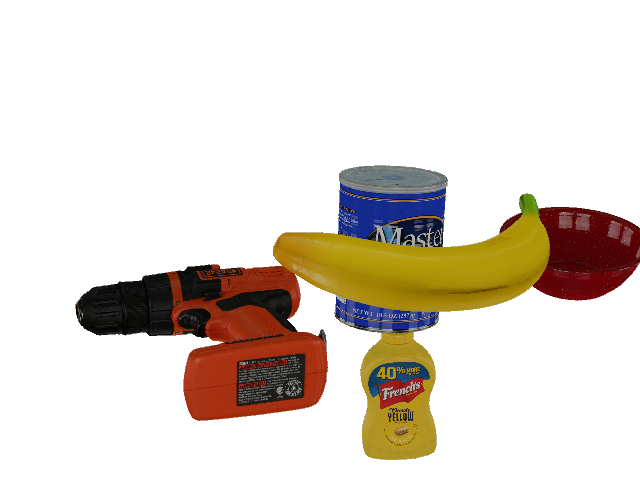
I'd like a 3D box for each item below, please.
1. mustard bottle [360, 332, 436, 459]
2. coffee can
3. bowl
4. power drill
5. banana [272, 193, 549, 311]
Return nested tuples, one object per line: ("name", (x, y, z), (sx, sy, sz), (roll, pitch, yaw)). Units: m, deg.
("mustard bottle", (0.100, 0.185, 1.376), (0.096, 0.192, 0.058), (-2, 15, -1))
("coffee can", (0.066, 0.006, 1.022), (0.103, 0.140, 0.103), (2, 15, -1))
("bowl", (0.276, 0.020, 1.169), (0.162, 0.055, 0.162), (-1, 27, 0))
("power drill", (-0.086, 0.070, 0.816), (0.184, 0.057, 0.188), (-7, 21, -17))
("banana", (0.068, 0.013, 0.618), (0.197, 0.037, 0.070), (-8, 39, -34))
